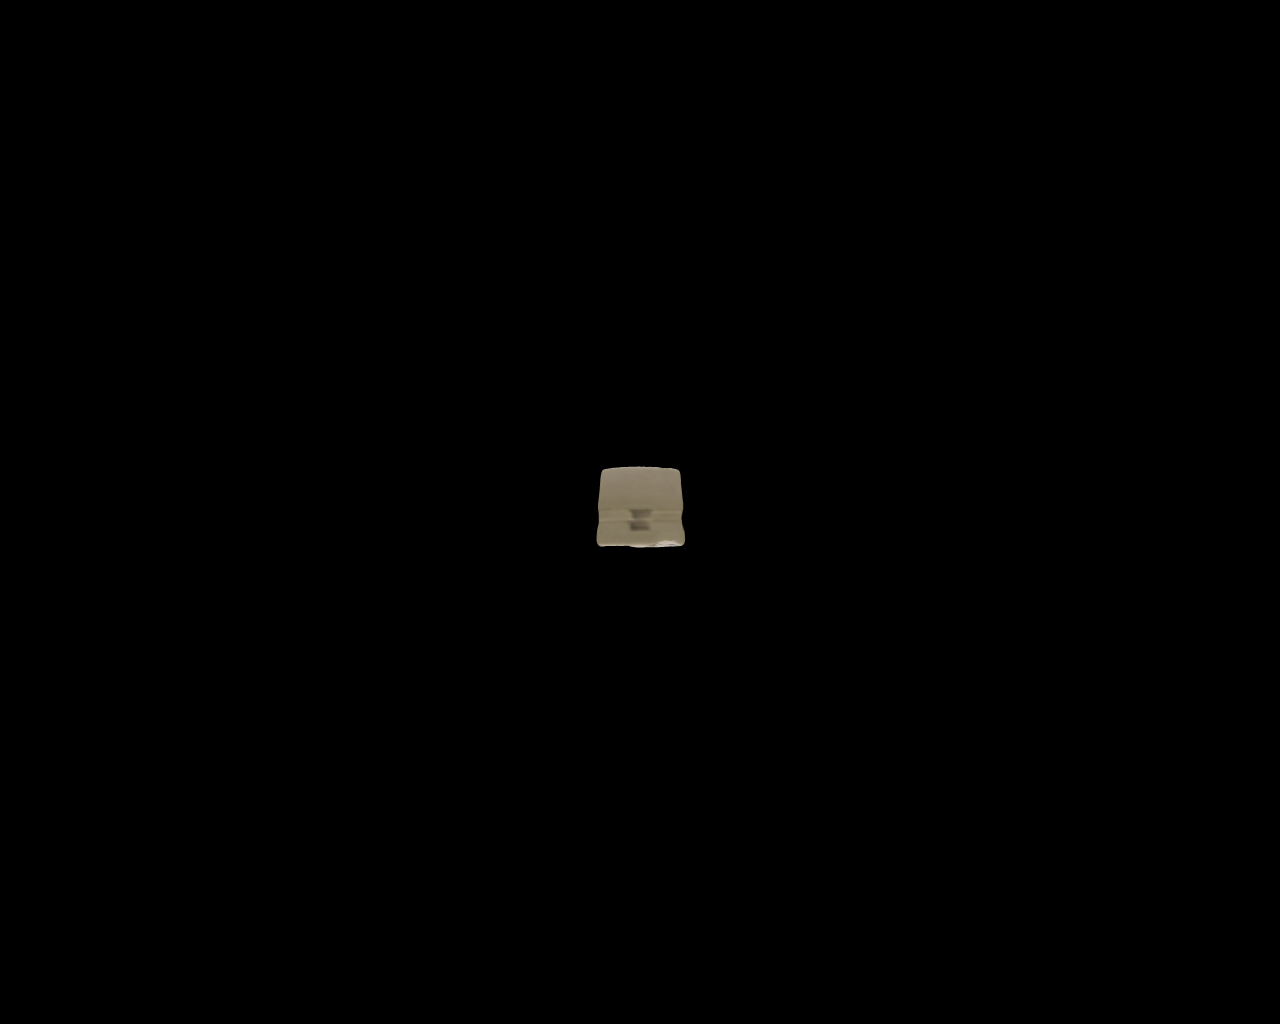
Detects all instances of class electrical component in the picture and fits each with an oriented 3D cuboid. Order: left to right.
[{"bbox_3d":[0.001,-0.003,0.650,0.055,0.047,0.055,0,-2,0],"label":"electrical component"}]
